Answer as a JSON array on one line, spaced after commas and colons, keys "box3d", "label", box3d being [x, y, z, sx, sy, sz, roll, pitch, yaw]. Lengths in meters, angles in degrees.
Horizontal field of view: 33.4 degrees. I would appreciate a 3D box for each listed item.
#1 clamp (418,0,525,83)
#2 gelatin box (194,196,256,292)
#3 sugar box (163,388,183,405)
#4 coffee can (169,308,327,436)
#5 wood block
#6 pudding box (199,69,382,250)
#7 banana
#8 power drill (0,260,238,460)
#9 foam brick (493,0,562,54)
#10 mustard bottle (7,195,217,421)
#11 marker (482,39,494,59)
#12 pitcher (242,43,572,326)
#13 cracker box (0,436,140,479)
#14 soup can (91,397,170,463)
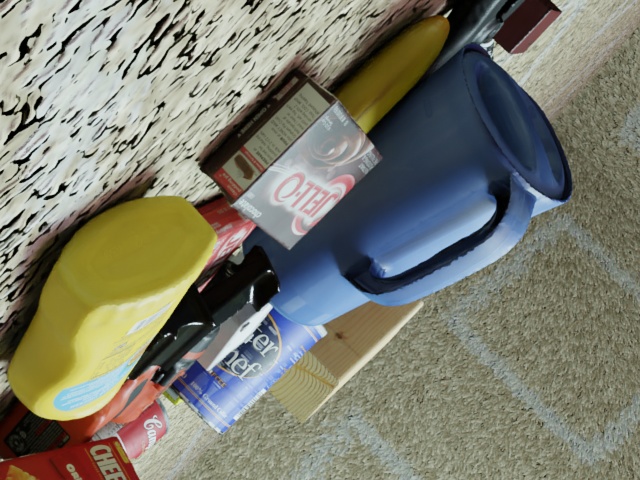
[{"box3d": [0.118, -0.171, 0.847, 0.210, 0.036, 0.164, -47, 172, 30], "label": "clamp"}, {"box3d": [-0.087, 0.011, 0.741, 0.089, 0.030, 0.073, -48, 173, 26], "label": "gelatin box"}, {"box3d": [-0.119, 0.125, 1.162, 0.093, 0.048, 0.176, -46, 172, 5], "label": "sugar box"}, {"box3d": [-0.078, 0.100, 1.016, 0.140, 0.103, 0.103, -44, 173, -6], "label": "coffee can"}, {"box3d": [0.023, 0.110, 1.246, 0.205, 0.091, 0.090, -35, 167, -51], "label": "wood block"}, {"box3d": [-0.015, -0.048, 0.677, 0.090, 0.039, 0.113, -45, 156, 2], "label": "pudding box"}, {"box3d": [0.022, -0.094, 0.764, 0.198, 0.037, 0.069, -44, -168, 2], "label": "banana"}, {"box3d": [-0.146, 0.100, 0.804, 0.185, 0.057, 0.187, -49, 172, 26], "label": "power drill"}, {"box3d": [0.173, -0.200, 0.941, 0.053, 0.051, 0.078, -47, 173, 20], "label": "foam brick"}, {"box3d": [-0.132, 0.055, 0.619, 0.096, 0.058, 0.192, -36, 168, -43], "label": "mustard bottle"}, {"box3d": [0.165, -0.193, 1.070, 0.020, 0.020, 0.121, -46, 173, 5], "label": "marker"}, {"box3d": [0.057, -0.023, 0.807, 0.243, 0.145, 0.149, -33, 172, 29], "label": "pitcher"}, {"box3d": [-0.231, 0.213, 0.673, 0.213, 0.072, 0.164, -1, 138, -52], "label": "cracker box"}, {"box3d": [-0.190, 0.172, 0.930, 0.102, 0.068, 0.069, -38, 170, -40], "label": "soup can"}]
